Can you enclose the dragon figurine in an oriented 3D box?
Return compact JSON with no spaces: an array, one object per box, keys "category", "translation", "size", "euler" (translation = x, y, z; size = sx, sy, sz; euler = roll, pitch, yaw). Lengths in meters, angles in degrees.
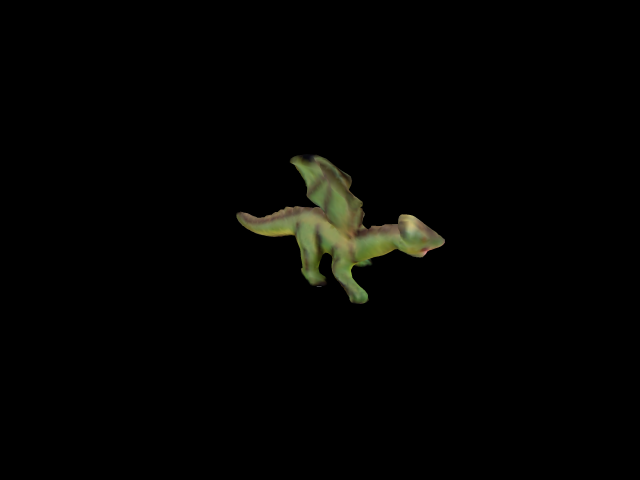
[{"category":"dragon figurine","translation":[0.003,-0.043,0.850],"size":[0.413,0.237,0.124],"euler":[23,46,23]}]
